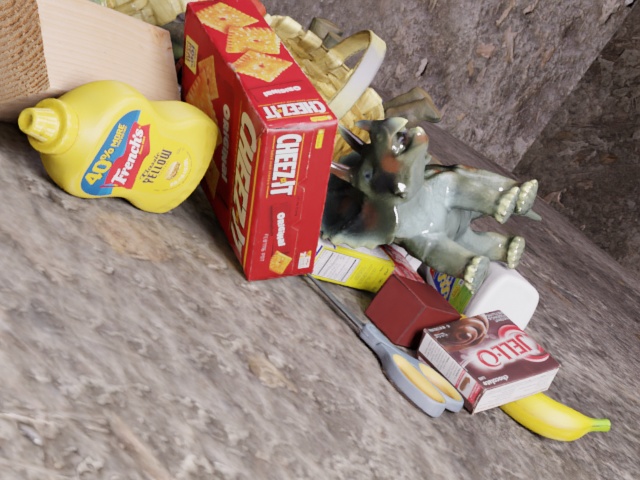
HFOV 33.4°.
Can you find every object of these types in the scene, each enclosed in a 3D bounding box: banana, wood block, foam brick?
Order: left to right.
[{"bbox_3d":[-0.213,-0.148,0.925,0.205,0.090,0.091,1,77,-68],"label":"wood block"},{"bbox_3d":[0.093,0.074,1.059,0.078,0.051,0.053,19,23,-52],"label":"foam brick"},{"bbox_3d":[0.194,0.144,1.075,0.198,0.037,0.069,39,29,29],"label":"banana"}]

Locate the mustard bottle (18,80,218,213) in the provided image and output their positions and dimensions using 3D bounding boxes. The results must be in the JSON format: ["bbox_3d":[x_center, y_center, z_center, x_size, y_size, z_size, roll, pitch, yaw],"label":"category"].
[{"bbox_3d":[-0.164,-0.077,0.845,0.058,0.096,0.191,42,14,26],"label":"mustard bottle"}]

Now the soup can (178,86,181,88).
[{"bbox_3d":[-0.201,-0.154,1.099,0.102,0.068,0.068,30,14,-23],"label":"soup can"}]

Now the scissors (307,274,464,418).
[{"bbox_3d":[0.062,0.097,0.979,0.096,0.016,0.202,26,16,-42],"label":"scissors"}]

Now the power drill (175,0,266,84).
[{"bbox_3d":[-0.154,-0.267,1.413,0.184,0.188,0.057,34,56,4],"label":"power drill"}]

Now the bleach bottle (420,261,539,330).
[{"bbox_3d":[0.170,0.049,1.282,0.068,0.102,0.251,30,8,-20],"label":"bleach bottle"}]

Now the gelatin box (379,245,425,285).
[{"bbox_3d":[0.083,0.035,1.177,0.073,0.030,0.089,52,11,33],"label":"gelatin box"}]

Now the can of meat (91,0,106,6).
[{"bbox_3d":[-0.258,-0.212,1.053,0.057,0.102,0.084,18,11,-34],"label":"can of meat"}]

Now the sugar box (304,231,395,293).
[{"bbox_3d":[-0.007,0.001,1.082,0.175,0.048,0.093,13,25,-50],"label":"sugar box"}]

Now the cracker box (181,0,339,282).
[{"bbox_3d":[-0.064,-0.093,0.950,0.072,0.164,0.214,-9,42,-21],"label":"cracker box"}]

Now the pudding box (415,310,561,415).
[{"bbox_3d":[0.161,0.115,1.025,0.113,0.039,0.090,-12,42,-37],"label":"pudding box"}]
